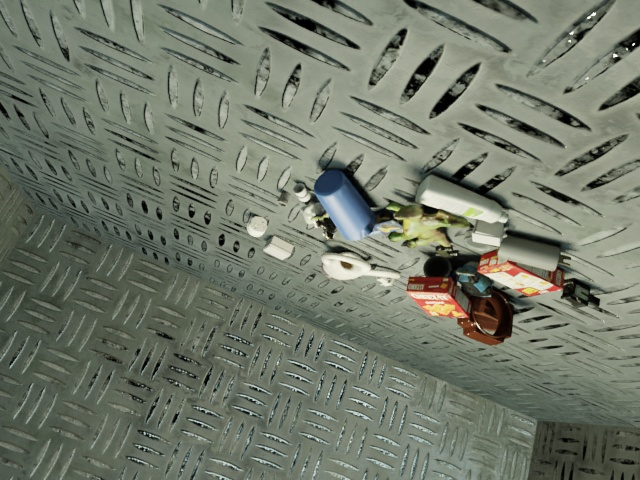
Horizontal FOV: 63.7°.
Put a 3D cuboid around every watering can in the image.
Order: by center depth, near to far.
[{"bbox_3d":[0.149,0.122,2.192,0.346,0.105,0.222,19,162,-20],"label":"watering can"}]

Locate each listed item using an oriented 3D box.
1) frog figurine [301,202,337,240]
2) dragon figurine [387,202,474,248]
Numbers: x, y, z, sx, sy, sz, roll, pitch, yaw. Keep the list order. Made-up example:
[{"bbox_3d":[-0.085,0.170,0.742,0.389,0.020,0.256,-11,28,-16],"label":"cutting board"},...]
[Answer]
[{"bbox_3d":[0.006,-0.092,1.837,0.136,0.121,0.162,24,-164,-28],"label":"frog figurine"},{"bbox_3d":[0.351,-0.035,1.559,0.408,0.123,0.242,15,172,-36],"label":"dragon figurine"}]
